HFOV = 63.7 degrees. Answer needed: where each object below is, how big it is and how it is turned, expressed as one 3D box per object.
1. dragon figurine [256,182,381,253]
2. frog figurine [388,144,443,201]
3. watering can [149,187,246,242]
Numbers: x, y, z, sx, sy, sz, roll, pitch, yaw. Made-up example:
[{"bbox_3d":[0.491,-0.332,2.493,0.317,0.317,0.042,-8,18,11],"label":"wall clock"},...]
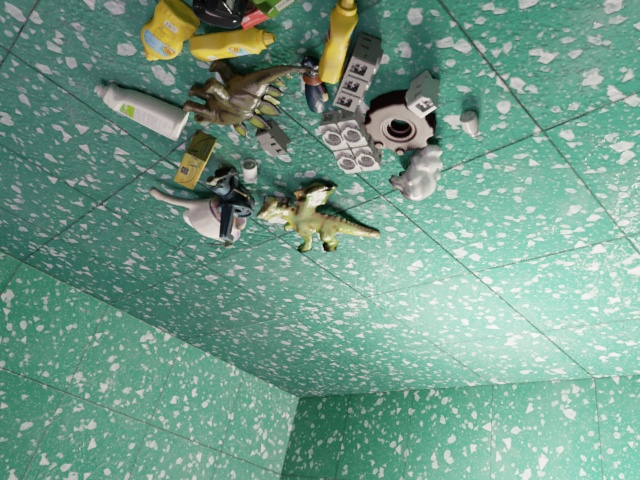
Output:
[{"bbox_3d":[0.005,-0.082,1.630,0.411,0.125,0.237,-4,140,-8],"label":"dragon figurine"},{"bbox_3d":[0.275,-0.180,1.359,0.138,0.124,0.157,-1,154,-43],"label":"frog figurine"},{"bbox_3d":[-0.399,-0.097,1.767,0.222,0.106,0.343,-19,135,40],"label":"watering can"}]
